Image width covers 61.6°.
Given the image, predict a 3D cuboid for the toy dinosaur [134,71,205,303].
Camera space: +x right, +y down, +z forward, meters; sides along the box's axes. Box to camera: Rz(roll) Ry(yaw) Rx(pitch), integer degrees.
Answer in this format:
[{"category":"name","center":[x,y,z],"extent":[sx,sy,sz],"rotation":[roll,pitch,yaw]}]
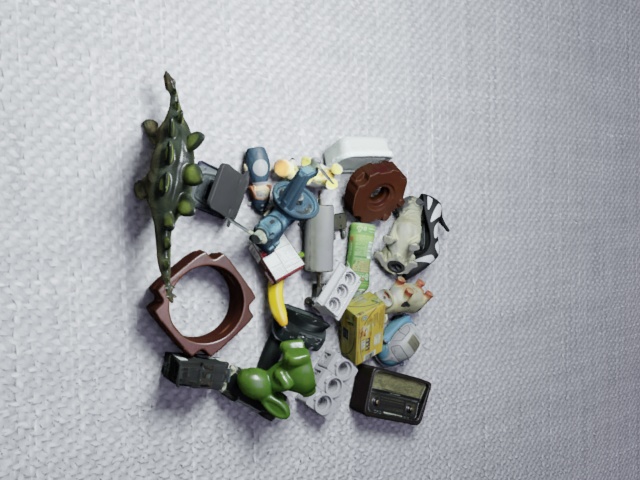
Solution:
[{"category":"toy dinosaur","center":[-0.308,-0.113,1.094],"extent":[0.105,0.199,0.471],"rotation":[0,89,-30]}]

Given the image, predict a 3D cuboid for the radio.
[{"category":"radio","center":[0.196,0.431,1.494],"extent":[0.229,0.073,0.131],"rotation":[22,79,-31]}]

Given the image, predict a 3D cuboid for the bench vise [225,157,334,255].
[{"category":"bench vise","center":[-0.072,-0.085,1.219],"extent":[0.129,0.240,0.223],"rotation":[46,38,15]}]

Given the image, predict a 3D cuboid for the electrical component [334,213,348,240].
[{"category":"electrical component","center":[0.044,-0.048,1.420],"extent":[0.063,0.021,0.094],"rotation":[-13,101,-31]}]

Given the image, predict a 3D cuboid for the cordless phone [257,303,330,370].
[{"category":"cordless phone","center":[-0.069,0.261,1.333],"extent":[0.146,0.089,0.184],"rotation":[24,89,-31]}]

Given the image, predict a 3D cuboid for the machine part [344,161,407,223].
[{"category":"machine part","center":[0.148,-0.124,1.415],"extent":[0.179,0.056,0.179],"rotation":[-17,133,-19]}]

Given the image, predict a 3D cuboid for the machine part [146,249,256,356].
[{"category":"machine part","center":[-0.263,0.138,1.193],"extent":[0.201,0.087,0.200],"rotation":[-42,111,-23]}]

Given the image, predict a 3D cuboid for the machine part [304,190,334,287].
[{"category":"machine part","center":[-0.003,-0.004,1.360],"extent":[0.079,0.079,0.243],"rotation":[0,90,-32]}]

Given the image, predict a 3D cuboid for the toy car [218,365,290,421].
[{"category":"toy car","center":[-0.158,0.366,1.282],"extent":[0.201,0.056,0.073],"rotation":[38,78,-26]}]

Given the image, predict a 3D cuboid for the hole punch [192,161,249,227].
[{"category":"hole punch","center":[-0.234,-0.111,1.218],"extent":[0.115,0.092,0.142],"rotation":[35,67,-58]}]

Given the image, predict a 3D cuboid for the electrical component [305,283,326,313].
[{"category":"electrical component","center":[0.013,0.153,1.390],"extent":[0.102,0.045,0.078],"rotation":[17,84,-31]}]

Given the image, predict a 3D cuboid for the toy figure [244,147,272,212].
[{"category":"toy figure","center":[-0.147,-0.142,1.280],"extent":[0.064,0.058,0.154],"rotation":[-5,96,6]}]

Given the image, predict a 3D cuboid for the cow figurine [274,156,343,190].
[{"category":"cow figurine","center":[-0.037,-0.166,1.336],"extent":[0.167,0.098,0.068],"rotation":[11,88,-13]}]

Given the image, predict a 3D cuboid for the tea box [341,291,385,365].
[{"category":"tea box","center":[0.111,0.231,1.405],"extent":[0.098,0.068,0.169],"rotation":[-20,126,-31]}]

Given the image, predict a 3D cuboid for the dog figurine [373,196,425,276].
[{"category":"dog figurine","center":[0.237,-0.013,1.513],"extent":[0.121,0.172,0.190],"rotation":[24,46,2]}]

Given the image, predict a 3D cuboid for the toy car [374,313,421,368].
[{"category":"toy car","center":[0.228,0.284,1.496],"extent":[0.162,0.103,0.109],"rotation":[-42,113,-23]}]

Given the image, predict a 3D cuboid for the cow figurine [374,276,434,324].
[{"category":"cow figurine","center":[0.211,0.168,1.485],"extent":[0.195,0.086,0.127],"rotation":[7,124,-44]}]

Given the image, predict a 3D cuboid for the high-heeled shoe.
[{"category":"high-heeled shoe","center":[0.281,-0.013,1.544],"extent":[0.145,0.086,0.249],"rotation":[48,67,-14]}]

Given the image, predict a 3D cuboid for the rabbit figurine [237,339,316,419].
[{"category":"rabbit figurine","center":[-0.102,0.318,1.231],"extent":[0.170,0.121,0.158],"rotation":[-13,107,-10]}]

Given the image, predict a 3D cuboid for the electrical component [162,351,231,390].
[{"category":"electrical component","center":[-0.266,0.285,1.176],"extent":[0.134,0.115,0.058],"rotation":[13,86,-30]}]
